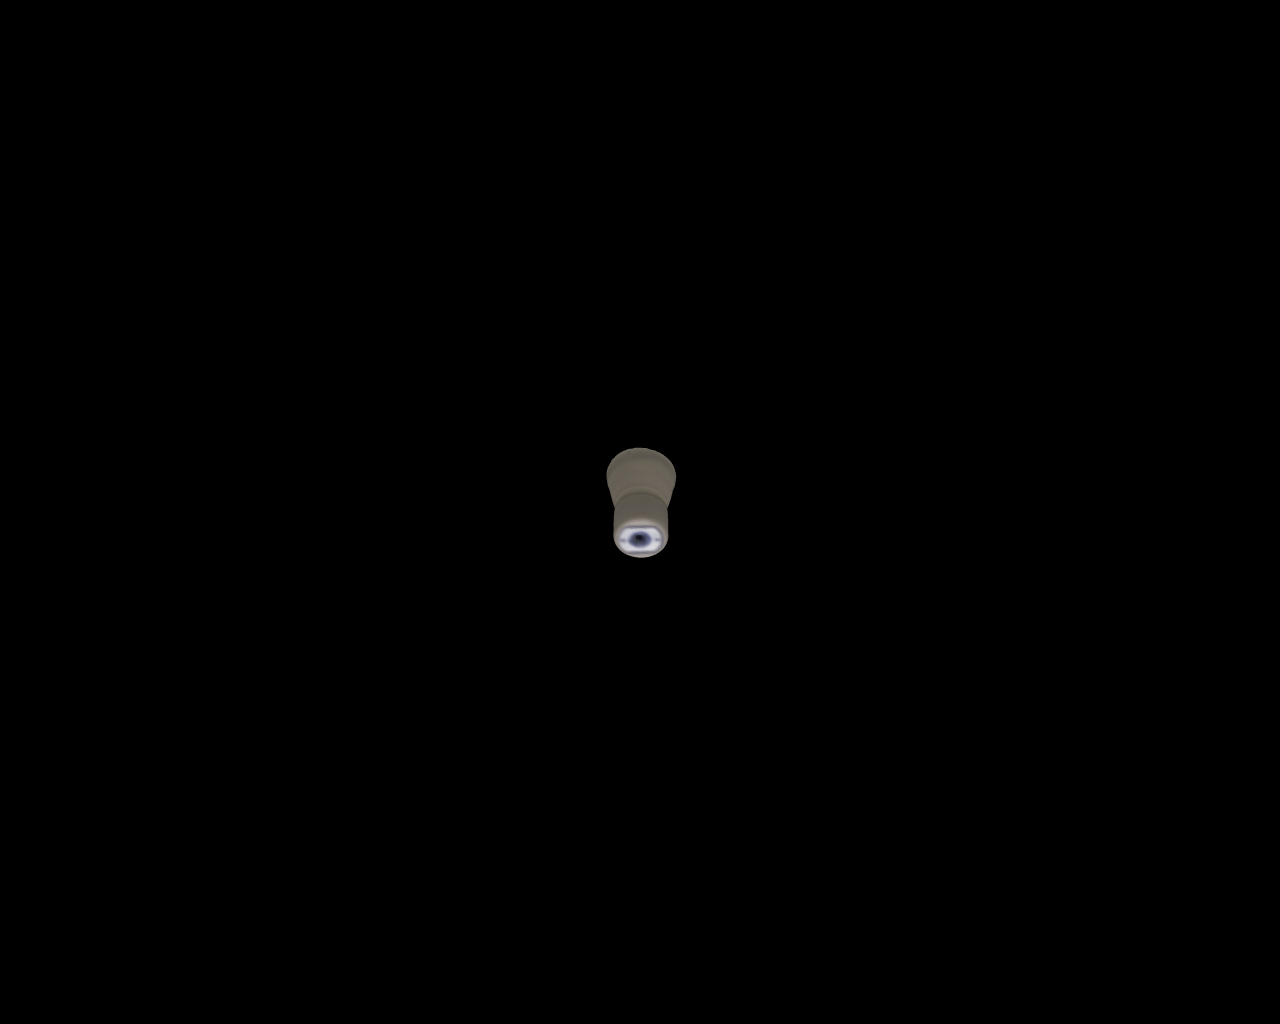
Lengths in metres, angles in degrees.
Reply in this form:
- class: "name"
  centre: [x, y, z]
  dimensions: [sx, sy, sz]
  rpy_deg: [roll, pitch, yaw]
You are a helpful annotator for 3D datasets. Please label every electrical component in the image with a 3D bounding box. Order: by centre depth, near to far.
- class: "electrical component"
  centre: [0.001, -0.003, 0.650]
  dimensions: [0.044, 0.044, 0.065]
  rpy_deg: [0, 40, 0]
